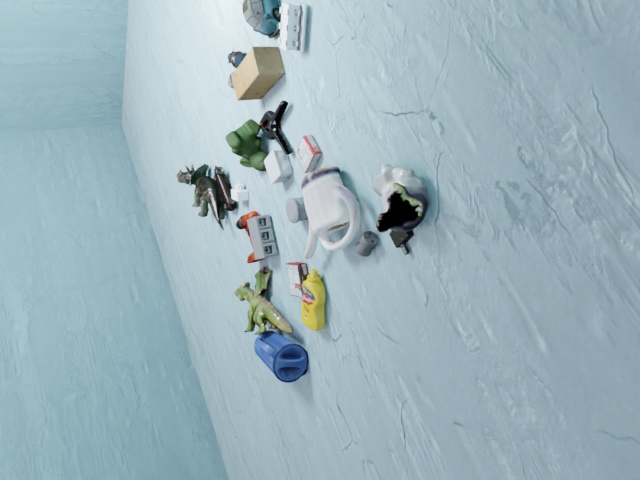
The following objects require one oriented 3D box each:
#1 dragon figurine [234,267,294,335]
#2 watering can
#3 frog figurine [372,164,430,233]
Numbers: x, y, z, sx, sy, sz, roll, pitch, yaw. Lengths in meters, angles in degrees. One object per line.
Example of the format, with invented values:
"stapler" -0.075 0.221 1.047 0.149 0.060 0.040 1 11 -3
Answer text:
"dragon figurine" -0.211 0.223 1.928 0.408 0.122 0.244 -10 83 52
"watering can" 0.004 -0.071 1.416 0.343 0.104 0.226 -32 71 60
"frog figurine" 0.176 -0.098 1.133 0.163 0.122 0.134 -79 -14 -60
